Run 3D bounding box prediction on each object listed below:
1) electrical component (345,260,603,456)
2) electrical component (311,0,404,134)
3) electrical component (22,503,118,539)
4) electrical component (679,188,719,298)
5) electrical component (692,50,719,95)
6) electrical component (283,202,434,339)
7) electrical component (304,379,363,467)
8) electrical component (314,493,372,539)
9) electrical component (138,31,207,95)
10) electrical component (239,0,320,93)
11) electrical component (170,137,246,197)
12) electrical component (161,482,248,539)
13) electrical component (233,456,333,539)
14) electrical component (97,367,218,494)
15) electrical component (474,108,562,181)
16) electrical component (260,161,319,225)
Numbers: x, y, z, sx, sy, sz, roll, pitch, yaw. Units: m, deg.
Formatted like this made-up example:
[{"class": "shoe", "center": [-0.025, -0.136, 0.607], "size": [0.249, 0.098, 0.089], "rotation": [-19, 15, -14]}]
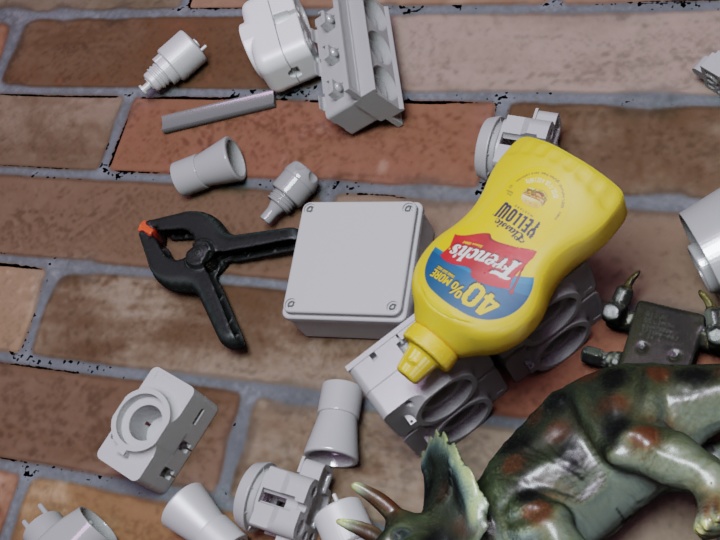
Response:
[{"class": "electrical component", "center": [0.094, 0.057, 0.822], "size": [0.186, 0.105, 0.060], "rotation": [-38, 59, -1]}, {"class": "electrical component", "center": [-0.004, -0.193, 1.002], "size": [0.063, 0.079, 0.121], "rotation": [-26, 57, 31]}, {"class": "electrical component", "center": [-0.256, 0.229, 0.900], "size": [0.077, 0.043, 0.079], "rotation": [-46, 59, -6]}, {"class": "electrical component", "center": [0.281, -0.013, 0.796], "size": [0.064, 0.099, 0.099], "rotation": [-27, 59, 13]}, {"class": "electrical component", "center": [0.319, -0.170, 0.887], "size": [0.055, 0.048, 0.066], "rotation": [-49, 59, 1]}, {"class": "electrical component", "center": [0.000, 0.000, 0.912], "size": [0.109, 0.056, 0.108], "rotation": [1, 66, 20]}, {"class": "electrical component", "center": [-0.018, 0.122, 0.869], "size": [0.044, 0.044, 0.065], "rotation": [-1, 60, 19]}, {"class": "electrical component", "center": [-0.005, 0.210, 0.821], "size": [0.040, 0.040, 0.078], "rotation": [-30, 59, 4]}, {"class": "electrical component", "center": [-0.192, -0.208, 1.092], "size": [0.078, 0.040, 0.040], "rotation": [-42, 59, -3]}, {"class": "electrical component", "center": [-0.079, -0.224, 1.050], "size": [0.059, 0.053, 0.095], "rotation": [-22, 58, 9]}, {"class": "electrical component", "center": [-0.147, -0.095, 1.022], "size": [0.065, 0.044, 0.044], "rotation": [-19, 60, 16]}, {"class": "electrical component", "center": [-0.122, 0.208, 0.865], "size": [0.065, 0.044, 0.044], "rotation": [36, 81, 25]}, {"class": "electrical component", "center": [-0.062, 0.184, 0.845], "size": [0.057, 0.058, 0.078], "rotation": [13, 70, 22]}, {"class": "electrical component", "center": [-0.172, 0.134, 0.909], "size": [0.050, 0.055, 0.089], "rotation": [25, 76, 28]}, {"class": "electrical component", "center": [0.132, -0.100, 0.913], "size": [0.057, 0.058, 0.078], "rotation": [12, 70, 22]}, {"class": "electrical component", "center": [-0.067, -0.068, 0.983], "size": [0.035, 0.035, 0.061], "rotation": [37, 84, 30]}]
